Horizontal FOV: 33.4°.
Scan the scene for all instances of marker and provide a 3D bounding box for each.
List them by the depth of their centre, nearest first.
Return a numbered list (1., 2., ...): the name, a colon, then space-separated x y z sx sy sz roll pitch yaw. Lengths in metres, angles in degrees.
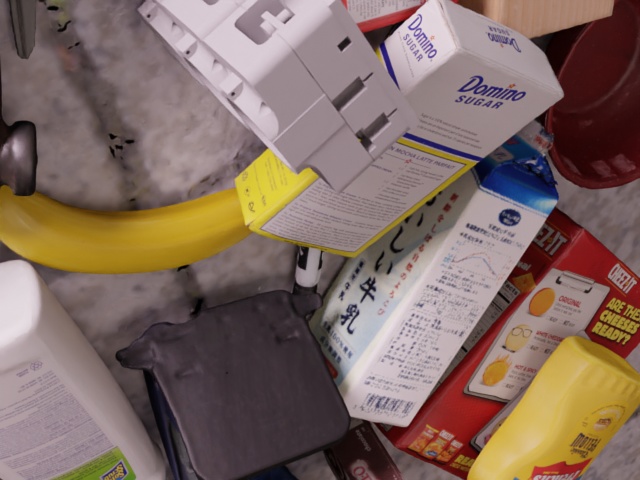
1. marker: -0.005 0.001 0.715 0.020 0.020 0.121 -9 126 -28

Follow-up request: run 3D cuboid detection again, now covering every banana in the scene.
1. banana: -0.114 -0.011 0.622 0.197 0.037 0.070 7 119 -37

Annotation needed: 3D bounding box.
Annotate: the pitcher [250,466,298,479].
1. pitcher: -0.096 0.275 0.772 0.243 0.145 0.149 -43 136 4

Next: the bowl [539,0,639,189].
1. bowl: 0.206 -0.118 0.743 0.161 0.055 0.162 -17 129 -23

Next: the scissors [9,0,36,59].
1. scissors: -0.125 -0.189 0.503 0.096 0.016 0.202 -24 132 -18

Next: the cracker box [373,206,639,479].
1. cracker box: 0.154 0.088 0.847 0.214 0.072 0.164 -51 134 7

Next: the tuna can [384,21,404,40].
1. tuna can: 0.081 -0.111 0.681 0.086 0.034 0.086 -17 129 -23

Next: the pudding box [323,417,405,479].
1. pudding box: 0.034 0.176 0.800 0.039 0.114 0.090 -24 132 -8

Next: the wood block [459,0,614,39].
1. wood block: 0.112 -0.224 0.582 0.090 0.090 0.206 -19 129 -22

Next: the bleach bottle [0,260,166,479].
1. bleach bottle: -0.167 0.122 0.666 0.102 0.068 0.251 -21 136 -1

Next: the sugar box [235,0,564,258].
1. sugar box: 0.040 -0.058 0.608 0.093 0.048 0.176 14 137 -41

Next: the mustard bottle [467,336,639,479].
1. mustard bottle: 0.167 0.167 0.818 0.096 0.058 0.192 22 107 -44

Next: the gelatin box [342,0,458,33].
1. gelatin box: 0.021 -0.146 0.578 0.073 0.089 0.030 -20 128 -21
